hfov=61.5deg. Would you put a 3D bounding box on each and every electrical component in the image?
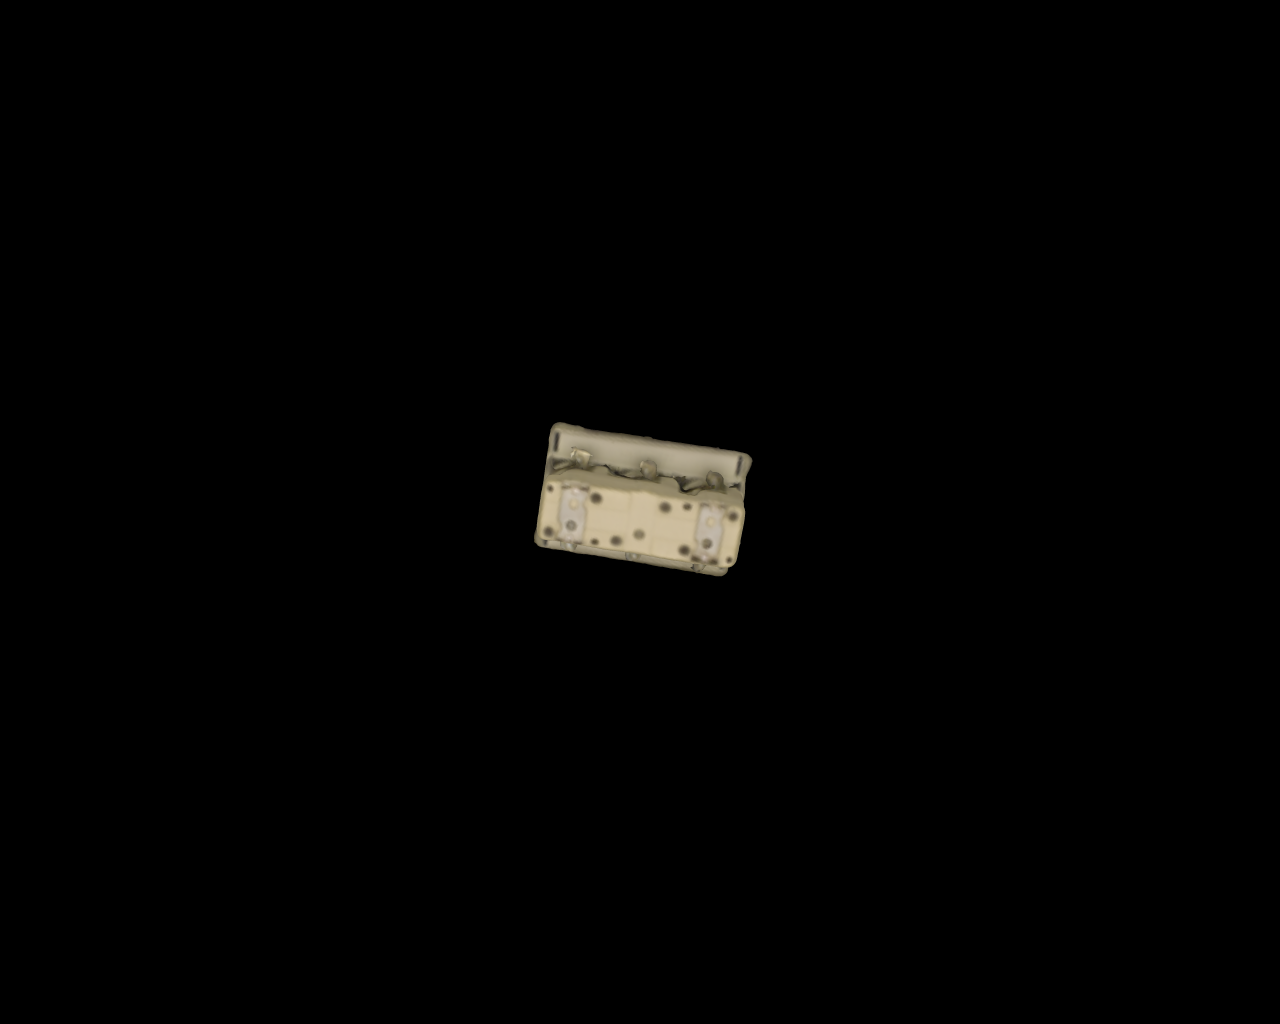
[{"bbox_3d":[0.001,-0.003,0.650,0.121,0.078,0.063,10,20,-3],"label":"electrical component"}]
